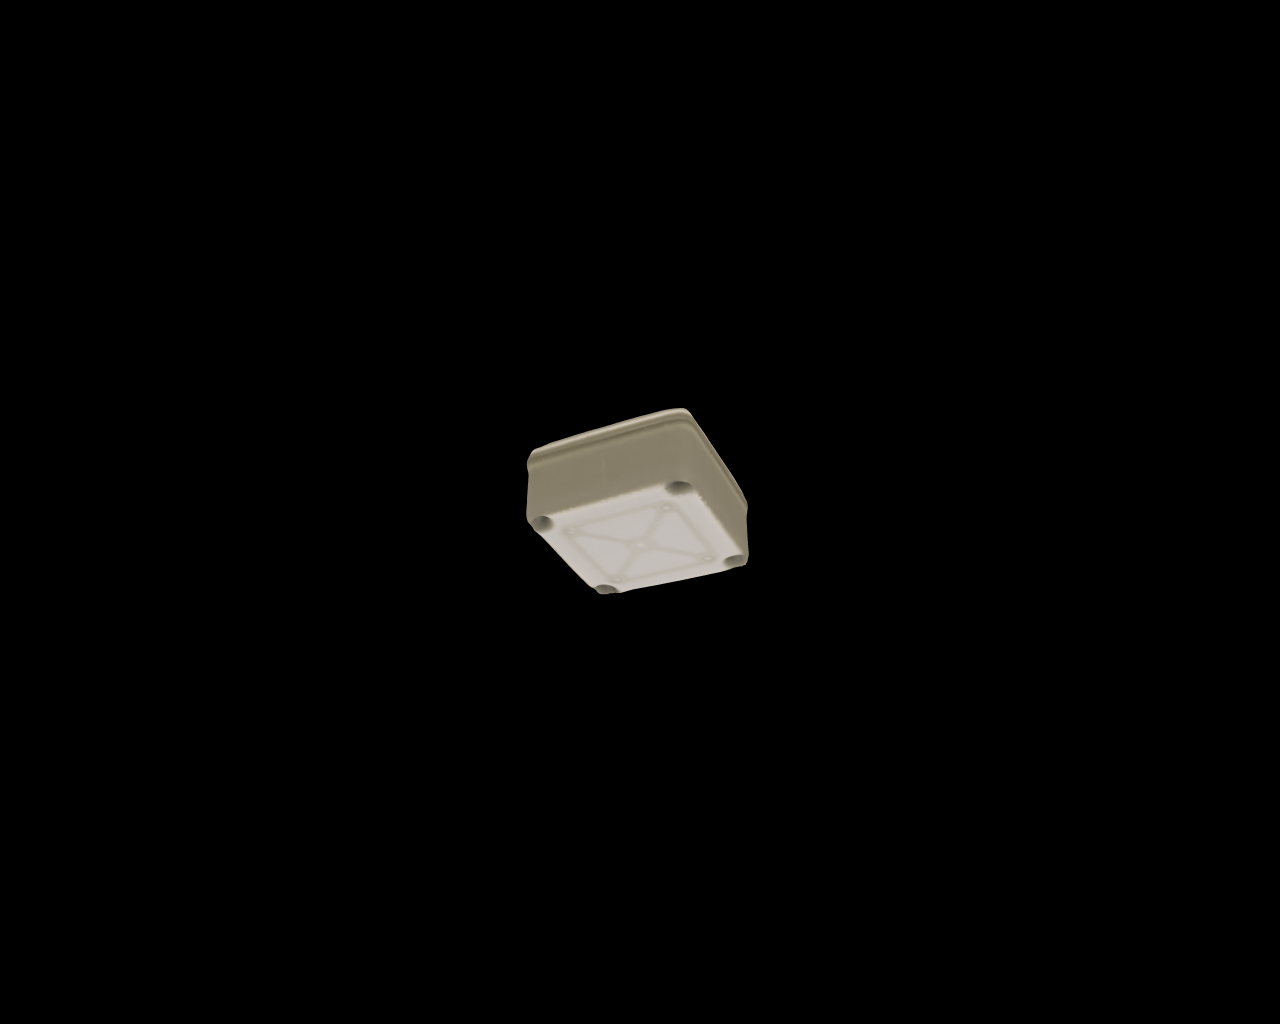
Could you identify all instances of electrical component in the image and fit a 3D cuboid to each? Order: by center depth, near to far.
[{"bbox_3d":[0.001,-0.003,0.650,0.109,0.056,0.108,-14,-36,20],"label":"electrical component"}]
